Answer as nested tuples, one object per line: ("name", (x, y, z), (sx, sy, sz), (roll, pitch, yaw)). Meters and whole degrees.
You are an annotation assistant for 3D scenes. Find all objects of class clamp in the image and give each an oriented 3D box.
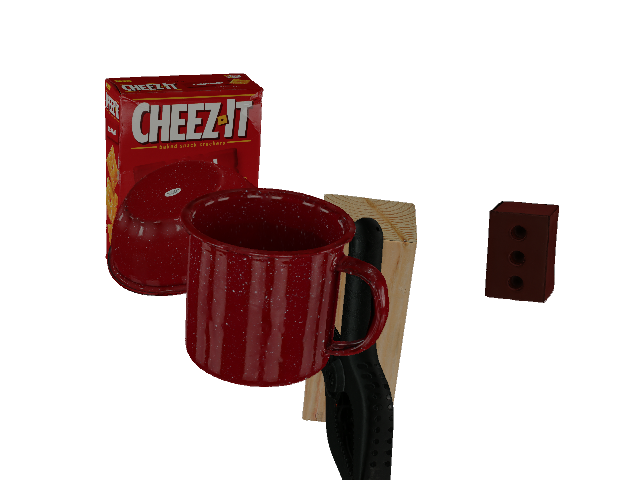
("clamp", (0.027, 0.098, 0.821), (0.036, 0.210, 0.165), (1, -35, -19))

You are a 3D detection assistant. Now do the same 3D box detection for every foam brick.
("foam brick", (0.173, 0.009, 0.915), (0.053, 0.078, 0.051), (5, 15, 20))

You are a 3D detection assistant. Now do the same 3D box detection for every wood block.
("wood block", (0.036, 0.070, 1.039), (0.090, 0.206, 0.090), (6, 26, 1))

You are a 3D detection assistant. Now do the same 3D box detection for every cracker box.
("cracker box", (-0.153, -0.072, 1.190), (0.164, 0.214, 0.072), (-6, 26, -25))

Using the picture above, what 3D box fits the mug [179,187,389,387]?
("mug", (-0.020, 0.028, 0.573), (0.117, 0.081, 0.093), (12, 23, 15))

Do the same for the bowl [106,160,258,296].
("bowl", (-0.122, -0.023, 0.947), (0.162, 0.055, 0.162), (-11, 37, 9))
